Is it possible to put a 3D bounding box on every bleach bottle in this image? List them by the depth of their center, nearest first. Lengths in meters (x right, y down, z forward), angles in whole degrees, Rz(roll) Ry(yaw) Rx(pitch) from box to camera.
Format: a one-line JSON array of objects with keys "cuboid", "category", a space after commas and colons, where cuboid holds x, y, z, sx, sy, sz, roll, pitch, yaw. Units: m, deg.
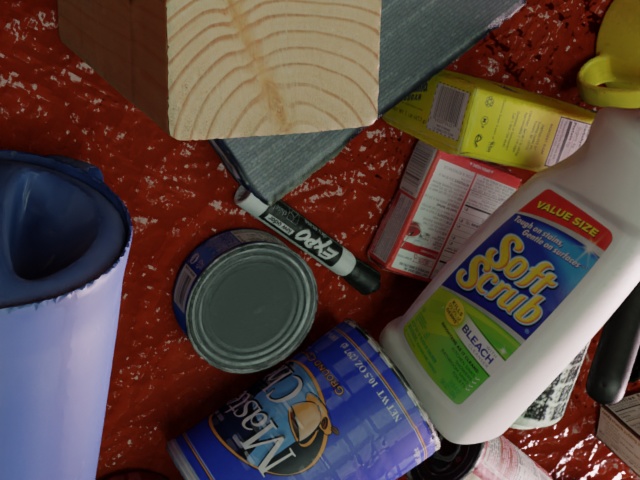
[{"cuboid": [0.132, 0.008, 0.620, 0.067, 0.103, 0.251, -4, 138, -40], "category": "bleach bottle"}]

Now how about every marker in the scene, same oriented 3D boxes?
[{"cuboid": [-0.004, 0.001, 0.672, 0.121, 0.020, 0.020, 36, 92, -32], "category": "marker"}]

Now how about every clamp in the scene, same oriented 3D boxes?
[{"cuboid": [0.232, 0.015, 0.757, 0.164, 0.036, 0.210, 24, 81, -70], "category": "clamp"}]

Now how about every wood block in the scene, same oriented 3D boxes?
[{"cuboid": [-0.058, -0.117, 0.490, 0.090, 0.206, 0.091, -7, 113, -23], "category": "wood block"}]

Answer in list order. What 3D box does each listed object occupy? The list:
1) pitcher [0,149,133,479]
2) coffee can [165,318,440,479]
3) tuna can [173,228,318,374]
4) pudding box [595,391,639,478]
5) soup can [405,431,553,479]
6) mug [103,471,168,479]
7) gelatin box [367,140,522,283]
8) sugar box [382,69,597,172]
[{"cuboid": [-0.167, 0.080, 0.552, 0.149, 0.145, 0.243, -10, 129, -29], "category": "pitcher"}, {"cuboid": [-0.011, 0.130, 0.671, 0.140, 0.103, 0.102, -34, 120, -10], "category": "coffee can"}, {"cuboid": [-0.046, 0.036, 0.657, 0.086, 0.034, 0.086, -9, 113, -22], "category": "tuna can"}, {"cuboid": [0.281, 0.156, 0.814, 0.090, 0.114, 0.039, -14, 119, -20], "category": "pudding box"}, {"cuboid": [0.117, 0.172, 0.768, 0.068, 0.069, 0.102, -50, 122, -1], "category": "soup can"}, {"cuboid": [-0.101, 0.199, 0.667, 0.117, 0.082, 0.093, 13, 104, -29], "category": "mug"}, {"cuboid": [0.081, -0.015, 0.701, 0.073, 0.030, 0.089, 18, 101, -31], "category": "gelatin box"}, {"cuboid": [0.138, -0.068, 0.669, 0.176, 0.093, 0.048, 6, 106, -28], "category": "sugar box"}]
